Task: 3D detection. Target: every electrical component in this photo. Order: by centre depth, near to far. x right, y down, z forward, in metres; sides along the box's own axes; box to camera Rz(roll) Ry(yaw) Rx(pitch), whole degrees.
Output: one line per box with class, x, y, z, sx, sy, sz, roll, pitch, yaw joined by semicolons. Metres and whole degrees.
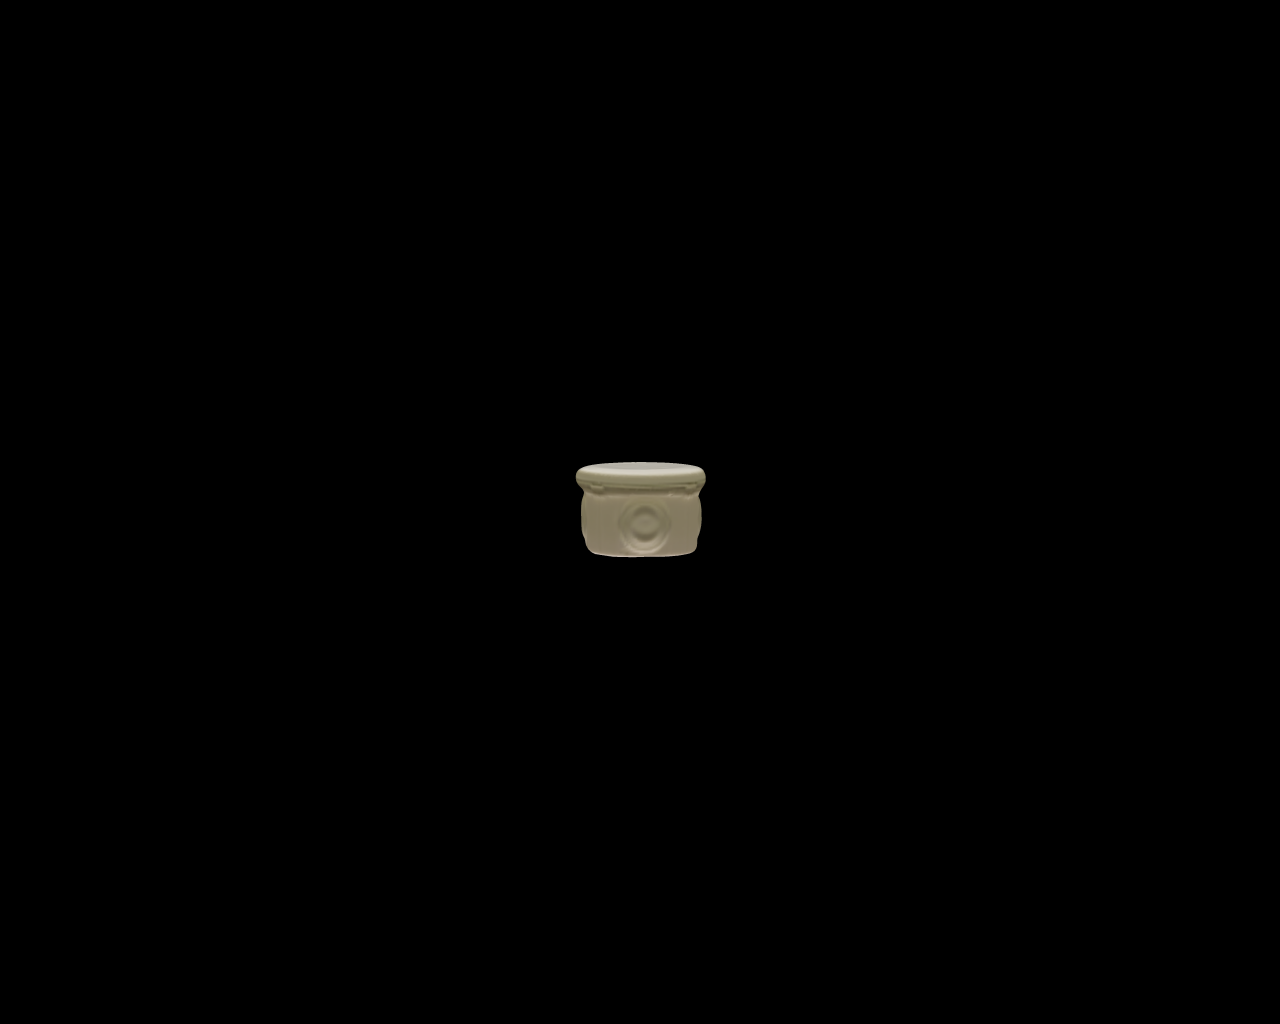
electrical component;0.001;-0.003;0.650;0.080;0.051;0.080;0;7;0
